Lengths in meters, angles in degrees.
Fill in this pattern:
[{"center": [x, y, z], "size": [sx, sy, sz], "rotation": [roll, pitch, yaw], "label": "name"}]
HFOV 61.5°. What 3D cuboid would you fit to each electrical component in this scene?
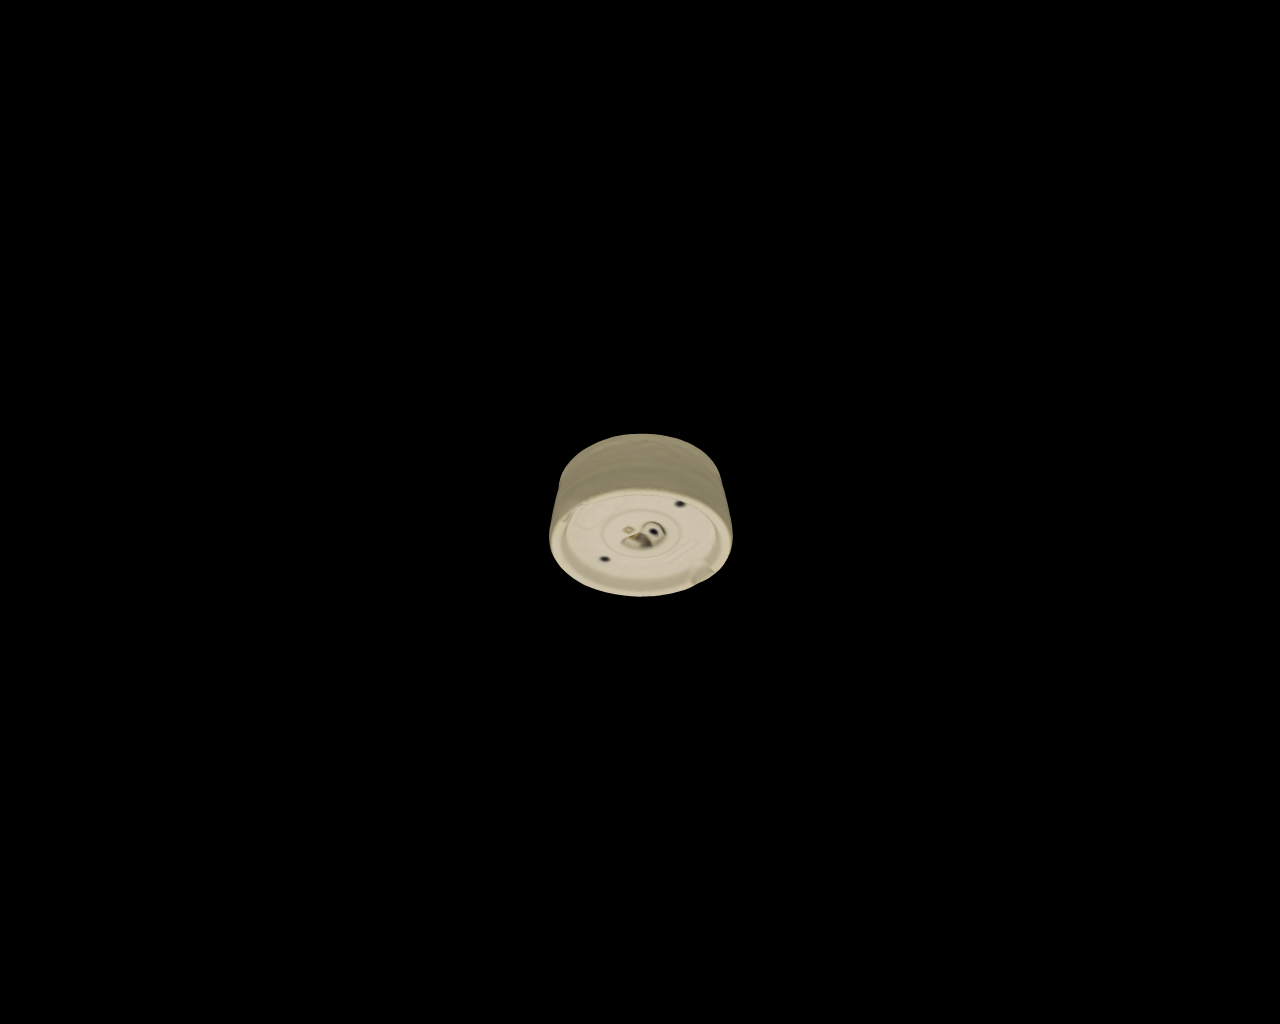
[{"center": [0.001, -0.003, 0.650], "size": [0.108, 0.060, 0.108], "rotation": [0, -39, 0], "label": "electrical component"}]
